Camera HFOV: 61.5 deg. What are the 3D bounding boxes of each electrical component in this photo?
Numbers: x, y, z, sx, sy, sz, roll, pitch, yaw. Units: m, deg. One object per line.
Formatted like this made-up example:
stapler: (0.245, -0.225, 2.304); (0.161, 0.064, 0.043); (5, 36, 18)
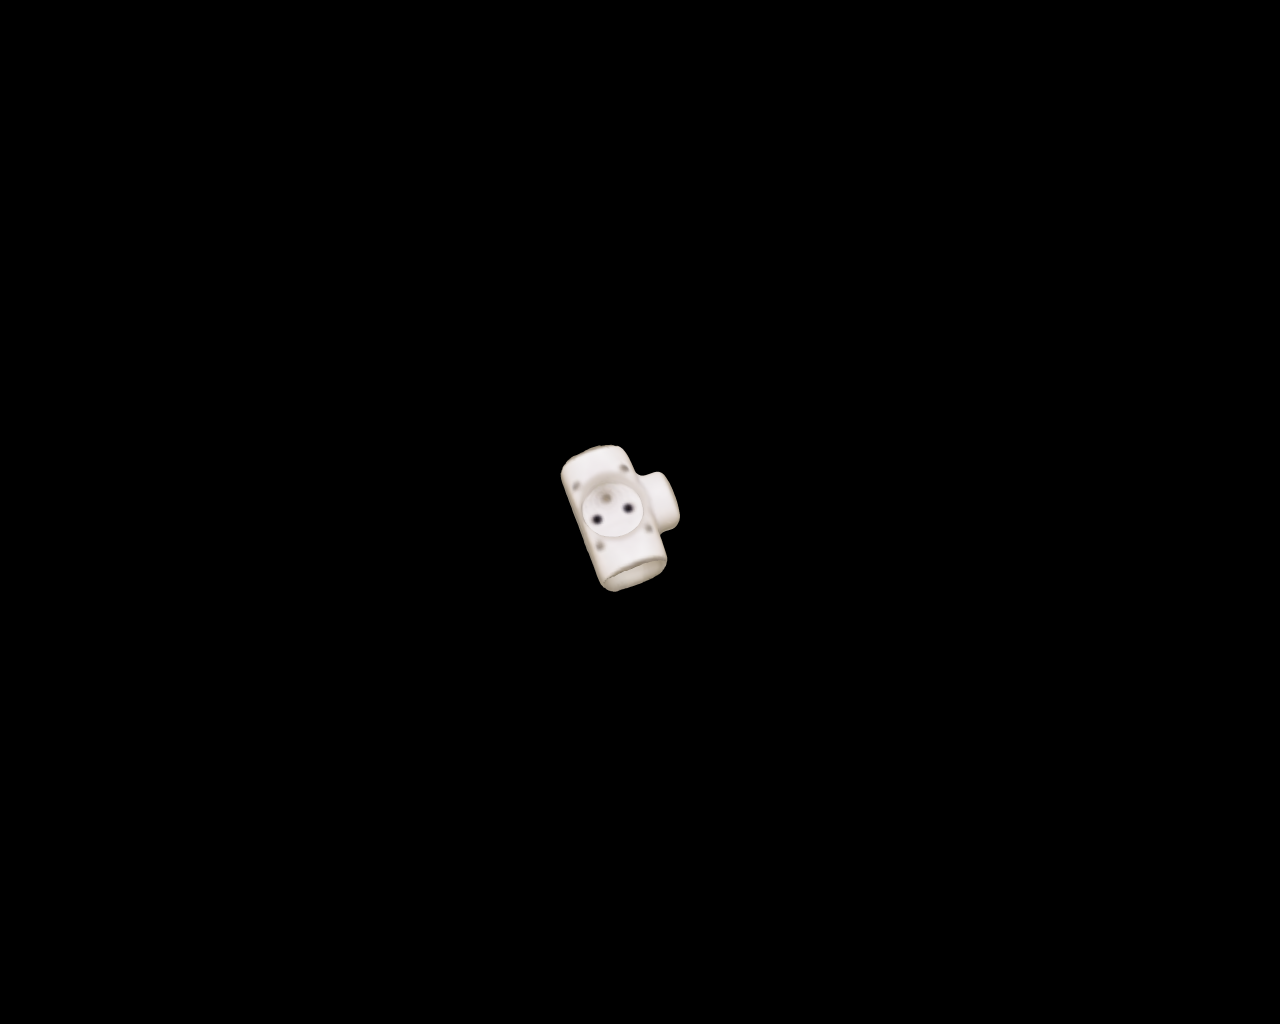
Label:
electrical component: (0.001, -0.003, 0.650); (0.079, 0.077, 0.044); (-19, -19, -7)
